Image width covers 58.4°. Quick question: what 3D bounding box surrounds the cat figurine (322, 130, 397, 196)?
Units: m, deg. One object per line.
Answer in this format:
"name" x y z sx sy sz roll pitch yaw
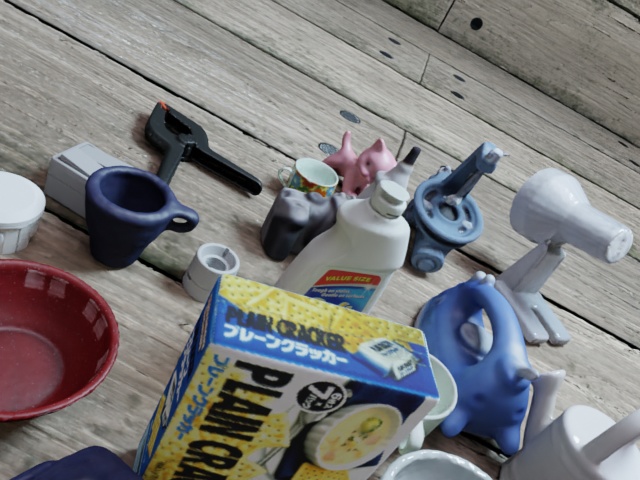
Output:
"cat figurine" 0.074 -0.129 0.958 0.067 0.117 0.127 -15 54 -48

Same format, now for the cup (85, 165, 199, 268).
"cup" -0.197 -0.014 0.614 0.118 0.095 0.091 17 35 -19

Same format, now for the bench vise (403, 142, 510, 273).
"bench vise" 0.201 -0.082 0.901 0.122 0.219 0.207 15 36 -22

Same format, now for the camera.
"camera" 0.007 0.003 0.746 0.143 0.100 0.136 17 35 -20

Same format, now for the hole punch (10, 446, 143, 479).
"hole punch" -0.168 0.189 0.371 0.101 0.091 0.109 44 35 20

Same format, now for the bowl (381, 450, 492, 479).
"bowl" 0.104 0.273 0.487 0.168 0.074 0.167 21 34 -15

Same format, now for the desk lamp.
"desk lamp" 0.369 0.021 0.901 0.118 0.213 0.202 6 40 -32

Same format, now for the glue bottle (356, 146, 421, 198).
"glue bottle" 0.099 -0.067 0.844 0.078 0.173 0.037 20 34 -16

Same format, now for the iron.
"iron" 0.189 0.117 0.699 0.119 0.141 0.258 20 34 -15

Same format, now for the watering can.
"watering can" 0.276 0.215 0.589 0.172 0.194 0.101 42 35 18
